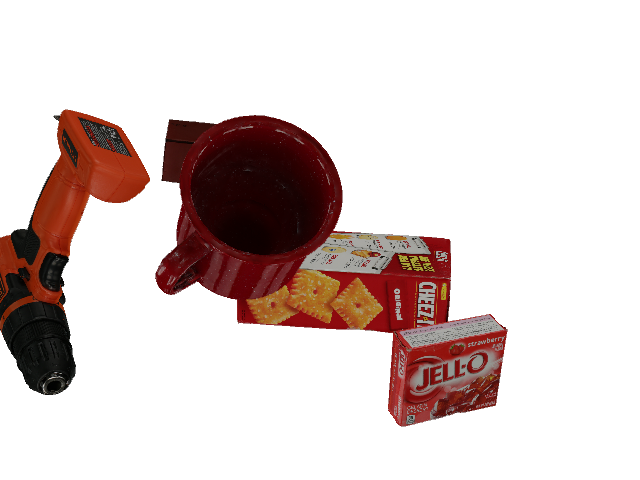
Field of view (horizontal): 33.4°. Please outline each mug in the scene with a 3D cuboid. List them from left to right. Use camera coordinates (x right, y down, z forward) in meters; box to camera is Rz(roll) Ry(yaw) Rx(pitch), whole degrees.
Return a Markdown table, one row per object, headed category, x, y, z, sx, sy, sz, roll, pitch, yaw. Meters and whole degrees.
| category | x | y | z | sx | sy | sz | roll | pitch | yaw |
| --- | --- | --- | --- | --- | --- | --- | --- | --- | --- |
| mug | -0.050 | -0.007 | 0.629 | 0.117 | 0.093 | 0.082 | -42 | -8 | -25 |

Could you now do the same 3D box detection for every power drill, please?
| category | x | y | z | sx | sy | sz | roll | pitch | yaw |
| --- | --- | --- | --- | --- | --- | --- | --- | --- | --- |
| power drill | -0.205 | 0.005 | 0.849 | 0.057 | 0.188 | 0.185 | 16 | 25 | -38 |

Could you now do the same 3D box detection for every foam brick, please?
| category | x | y | z | sx | sy | sz | roll | pitch | yaw |
| --- | --- | --- | --- | --- | --- | --- | --- | --- | --- |
| foam brick | -0.130 | -0.095 | 1.158 | 0.078 | 0.051 | 0.053 | 6 | 30 | -6 |

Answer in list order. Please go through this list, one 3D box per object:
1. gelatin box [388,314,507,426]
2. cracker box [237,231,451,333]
| category | x | y | z | sx | sy | sz | roll | pitch | yaw |
| --- | --- | --- | --- | --- | --- | --- | --- | --- | --- |
| gelatin box | 0.099 | 0.102 | 0.836 | 0.089 | 0.073 | 0.030 | -9 | 30 | -21 |
| cracker box | 0.030 | 0.042 | 1.138 | 0.214 | 0.072 | 0.164 | 4 | 15 | 6 |
